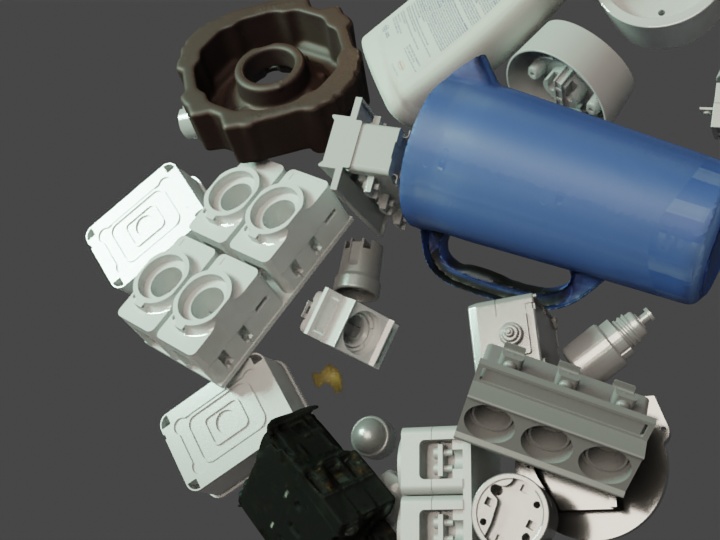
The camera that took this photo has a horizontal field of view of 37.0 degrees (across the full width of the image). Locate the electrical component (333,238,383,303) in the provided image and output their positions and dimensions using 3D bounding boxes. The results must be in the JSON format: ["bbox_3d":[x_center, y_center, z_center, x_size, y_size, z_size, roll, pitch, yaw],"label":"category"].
[{"bbox_3d":[0.000,0.000,0.925,0.040,0.040,0.046,1,68,23],"label":"electrical component"}]

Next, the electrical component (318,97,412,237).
[{"bbox_3d":[0.021,-0.081,0.895,0.063,0.121,0.078,11,78,22],"label":"electrical component"}]

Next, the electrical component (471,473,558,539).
[{"bbox_3d":[0.112,0.174,0.763,0.055,0.047,0.055,-7,71,20],"label":"electrical component"}]

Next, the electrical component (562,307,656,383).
[{"bbox_3d":[0.192,0.058,0.826,0.078,0.040,0.040,-39,63,7],"label":"electrical component"}]

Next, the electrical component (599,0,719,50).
[{"bbox_3d":[0.251,-0.233,0.883,0.108,0.060,0.108,-7,71,20],"label":"electrical component"}]

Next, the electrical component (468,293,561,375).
[{"bbox_3d":[0.116,0.059,0.825,0.061,0.096,0.061,-12,70,19],"label":"electrical component"}]

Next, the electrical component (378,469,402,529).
[{"bbox_3d":[0.019,0.192,0.858,0.035,0.035,0.061,30,90,27],"label":"electrical component"}]

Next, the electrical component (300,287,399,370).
[{"bbox_3d":[-0.013,0.047,0.896,0.064,0.081,0.042,15,77,55],"label":"electrical component"}]

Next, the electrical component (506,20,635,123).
[{"bbox_3d":[0.170,-0.152,0.873,0.099,0.099,0.064,36,83,27],"label":"electrical component"}]

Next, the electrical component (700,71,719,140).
[{"bbox_3d":[0.302,-0.132,0.840,0.066,0.048,0.055,6,84,24],"label":"electrical component"}]

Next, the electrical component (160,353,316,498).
[{"bbox_3d":[-0.101,0.133,0.913,0.113,0.057,0.078,-35,64,9],"label":"electrical component"}]

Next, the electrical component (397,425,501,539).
[{"bbox_3d":[0.066,0.198,0.805,0.062,0.089,0.150,-6,72,20],"label":"electrical component"}]

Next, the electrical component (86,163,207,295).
[{"bbox_3d":[-0.186,-0.033,1.000,0.113,0.057,0.078,-39,63,7],"label":"electrical component"}]

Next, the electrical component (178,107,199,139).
[{"bbox_3d":[-0.145,-0.145,1.030,0.046,0.040,0.040,-5,72,26],"label":"electrical component"}]

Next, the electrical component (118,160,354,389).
[{"bbox_3d":[-0.108,-0.006,0.921,0.105,0.060,0.186,23,68,38],"label":"electrical component"}]

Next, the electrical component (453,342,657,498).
[{"bbox_3d":[0.135,0.101,0.747,0.121,0.078,0.063,19,41,8],"label":"electrical component"}]
